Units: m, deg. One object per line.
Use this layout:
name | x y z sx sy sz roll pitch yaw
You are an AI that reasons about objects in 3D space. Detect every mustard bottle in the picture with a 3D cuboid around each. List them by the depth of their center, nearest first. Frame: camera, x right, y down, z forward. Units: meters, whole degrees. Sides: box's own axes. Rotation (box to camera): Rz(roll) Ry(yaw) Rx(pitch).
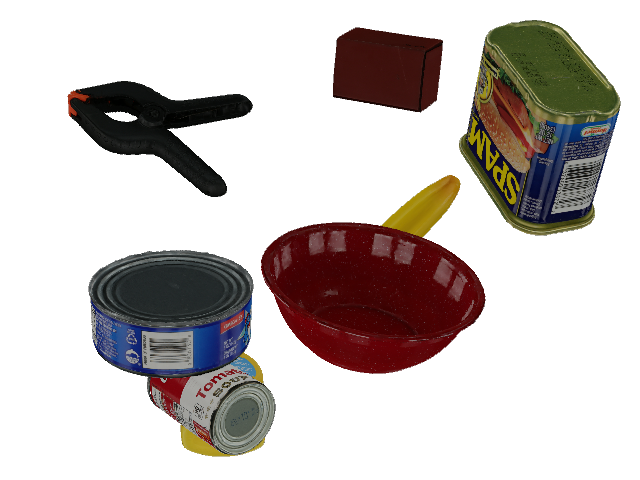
mustard bottle | -0.117 0.180 1.285 0.096 0.058 0.191 -3 28 -3

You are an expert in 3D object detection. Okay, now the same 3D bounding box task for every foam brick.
foam brick | 0.055 -0.141 0.877 0.078 0.051 0.052 13 24 19

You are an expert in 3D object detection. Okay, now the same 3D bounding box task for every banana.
banana | 0.056 0.013 1.011 0.197 0.037 0.070 -42 3 -7

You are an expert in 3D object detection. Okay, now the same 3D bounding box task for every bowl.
bowl | 0.035 0.048 0.771 0.162 0.055 0.162 7 28 -4

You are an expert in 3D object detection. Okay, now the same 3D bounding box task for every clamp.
clamp | -0.148 -0.114 1.004 0.171 0.120 0.039 23 -42 1

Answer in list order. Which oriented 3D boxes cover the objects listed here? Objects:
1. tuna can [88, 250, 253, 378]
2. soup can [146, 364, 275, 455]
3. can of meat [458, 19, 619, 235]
tuna can | -0.078 0.038 0.565 0.086 0.034 0.086 2 24 -1
soup can | -0.095 0.136 0.925 0.068 0.068 0.102 0 16 -41
can of meat | 0.127 -0.068 0.627 0.057 0.084 0.102 -9 44 -15
